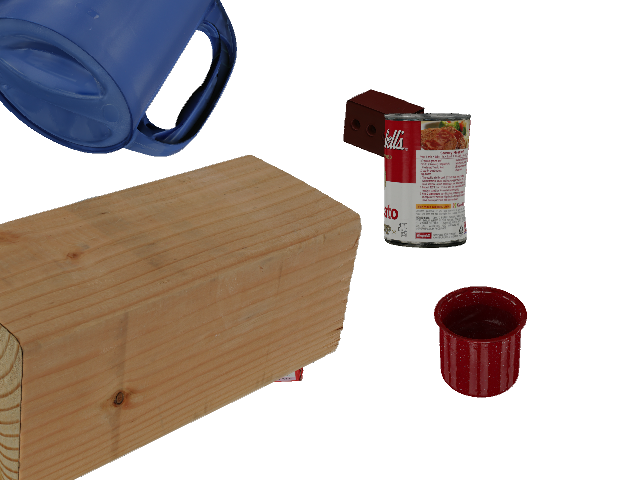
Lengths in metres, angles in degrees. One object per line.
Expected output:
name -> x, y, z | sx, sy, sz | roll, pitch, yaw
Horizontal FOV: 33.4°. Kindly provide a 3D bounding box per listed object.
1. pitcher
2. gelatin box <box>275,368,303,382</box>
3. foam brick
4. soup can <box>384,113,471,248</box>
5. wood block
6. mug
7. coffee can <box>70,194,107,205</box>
pitcher -> -0.142, -0.188, 0.843 | 0.145, 0.242, 0.149 | 11, -36, 26
gelatin box -> -0.058, 0.064, 0.764 | 0.089, 0.073, 0.030 | -3, -27, 2
foam brick -> 0.072, -0.133, 1.222 | 0.078, 0.053, 0.051 | 23, 35, 30
soup can -> 0.084, -0.049, 0.848 | 0.068, 0.102, 0.068 | 0, 9, 0
wood block -> -0.084, 0.033, 0.528 | 0.090, 0.091, 0.205 | 30, 34, 33
mug -> 0.170, 0.100, 1.105 | 0.093, 0.081, 0.117 | 16, 39, 29
coffee can -> -0.184, 0.040, 0.981 | 0.103, 0.140, 0.103 | -2, 25, 1
